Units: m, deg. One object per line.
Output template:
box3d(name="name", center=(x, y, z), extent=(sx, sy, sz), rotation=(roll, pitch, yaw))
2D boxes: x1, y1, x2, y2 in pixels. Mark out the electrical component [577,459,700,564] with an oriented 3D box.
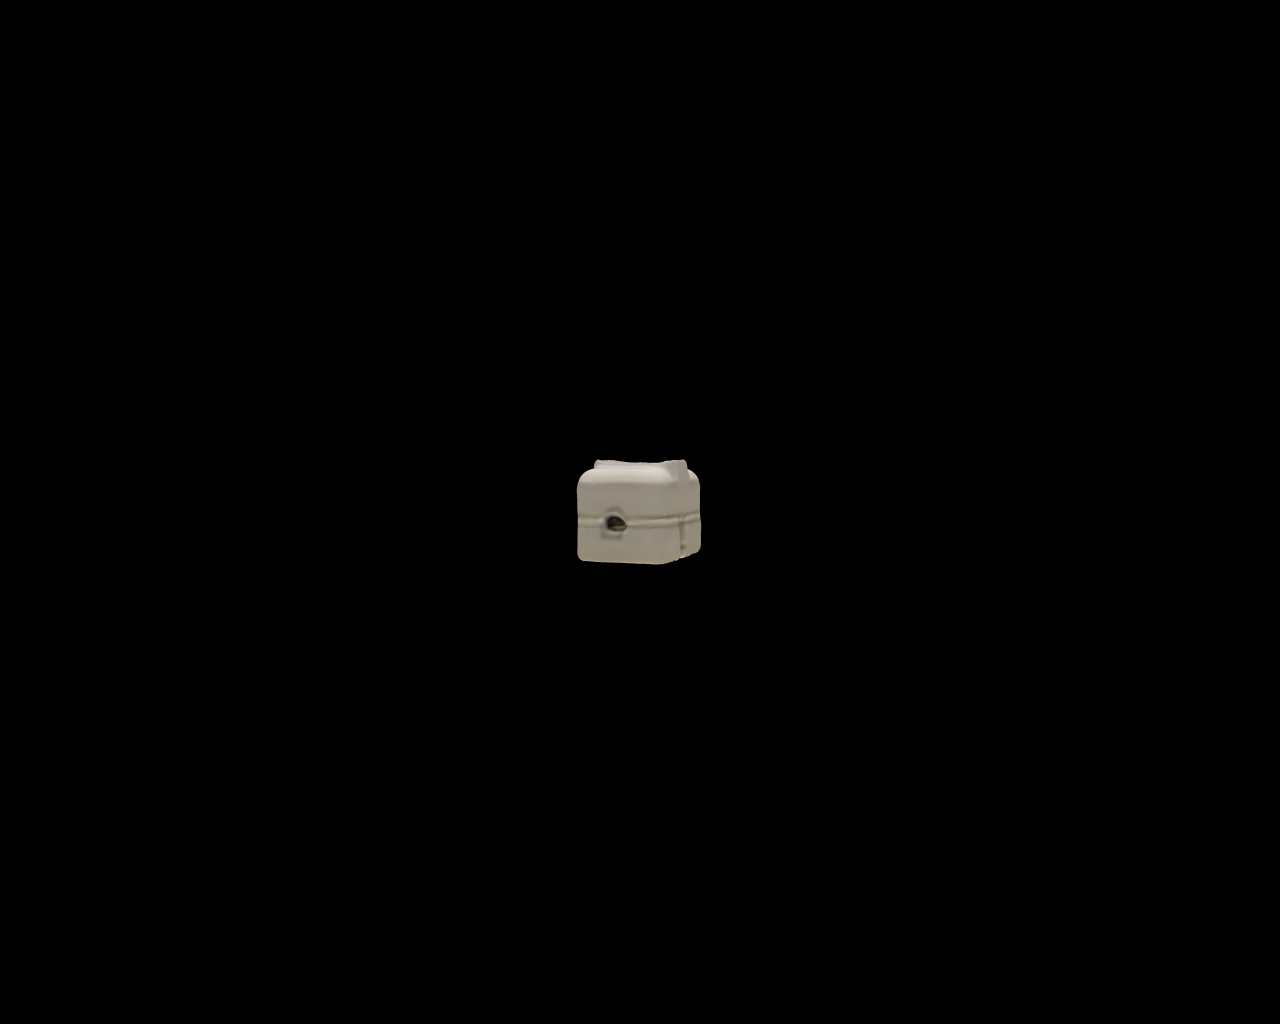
box3d(name="electrical component", center=(0.001, -0.003, 0.650), extent=(0.054, 0.059, 0.095), rotation=(1, 3, 20))
